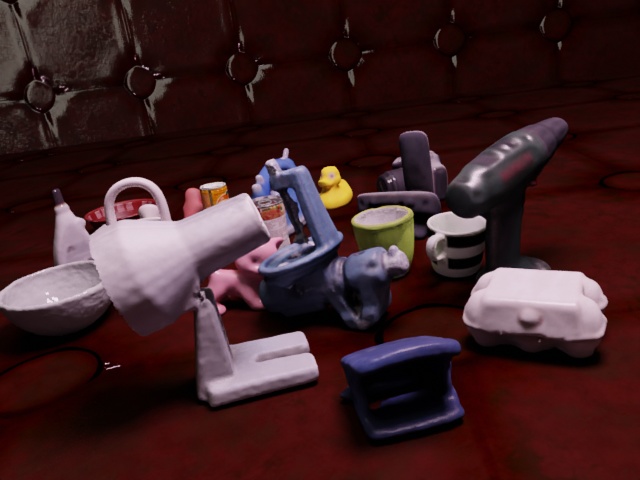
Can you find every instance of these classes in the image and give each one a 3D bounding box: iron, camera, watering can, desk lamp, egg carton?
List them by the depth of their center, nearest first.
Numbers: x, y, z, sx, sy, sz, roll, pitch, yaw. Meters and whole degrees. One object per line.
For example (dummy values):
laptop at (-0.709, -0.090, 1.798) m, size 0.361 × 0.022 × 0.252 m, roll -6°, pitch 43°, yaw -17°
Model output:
desk lamp at (-0.121, 0.063, 0.623) m, size 0.203 × 0.214 × 0.117 m, roll -12°, pitch 20°, yaw -10°
egg carton at (0.242, 0.080, 0.649) m, size 0.150 × 0.069 × 0.107 m, roll 2°, pitch 22°, yaw 26°
watering can at (-0.280, -0.005, 0.903) m, size 0.101 × 0.194 × 0.172 m, roll -18°, pitch 22°, yaw -24°
iron at (-0.093, -0.089, 1.142) m, size 0.118 × 0.141 × 0.258 m, roll -2°, pitch 21°, yaw 17°
camera at (0.184, -0.136, 1.222) m, size 0.137 × 0.101 × 0.142 m, roll -15°, pitch 21°, yaw -18°

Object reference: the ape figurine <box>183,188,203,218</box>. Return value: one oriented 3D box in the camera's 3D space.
ape figurine at (-0.261, -0.066, 1.217) m, size 0.077 × 0.092 × 0.076 m, roll 5°, pitch 24°, yaw 32°

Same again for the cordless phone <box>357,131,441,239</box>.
cordless phone at (0.137, -0.101, 1.020) m, size 0.147 × 0.185 × 0.094 m, roll -1°, pitch 21°, yaw 19°

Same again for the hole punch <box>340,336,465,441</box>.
hole punch at (0.074, 0.125, 0.558) m, size 0.109 × 0.091 × 0.101 m, roll -11°, pitch 20°, yaw -9°

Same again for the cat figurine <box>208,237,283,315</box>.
cat figurine at (-0.112, 0.039, 0.829) m, size 0.128 × 0.118 × 0.067 m, roll -9°, pitch 20°, yaw -2°

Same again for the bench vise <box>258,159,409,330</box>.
bench vise at (0.008, -0.002, 0.743) m, size 0.207 × 0.220 × 0.121 m, roll -5°, pitch 20°, yaw 9°

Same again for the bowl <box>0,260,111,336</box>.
bowl at (-0.376, 0.094, 0.844) m, size 0.167 × 0.075 × 0.167 m, roll -7°, pitch 20°, yaw 3°

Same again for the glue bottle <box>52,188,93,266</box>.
glue bottle at (-0.434, -0.006, 0.997) m, size 0.037 × 0.173 × 0.078 m, roll 12°, pitch 28°, yaw 44°

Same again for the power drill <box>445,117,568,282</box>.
power drill at (0.264, -0.045, 0.781) m, size 0.230 × 0.209 × 0.075 m, roll -22°, pitch 24°, yaw -34°

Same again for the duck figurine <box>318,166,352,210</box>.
duck figurine at (0.028, -0.122, 1.266) m, size 0.077 × 0.086 × 0.105 m, roll 5°, pitch 23°, yaw 31°

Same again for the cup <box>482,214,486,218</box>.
cup at (0.284, -0.057, 0.974) m, size 0.118 × 0.095 × 0.091 m, roll -18°, pitch 22°, yaw -25°
